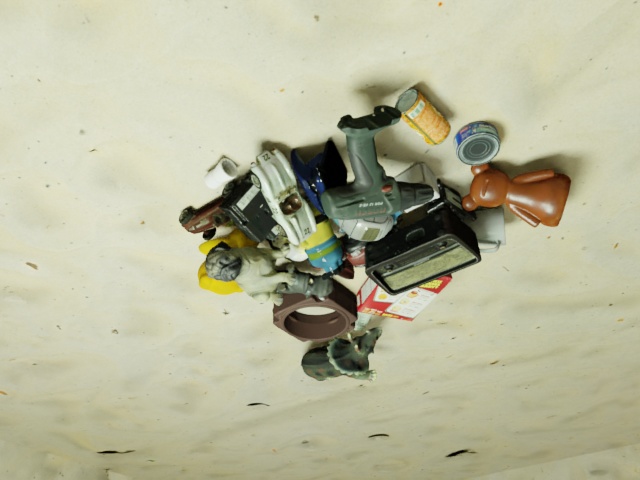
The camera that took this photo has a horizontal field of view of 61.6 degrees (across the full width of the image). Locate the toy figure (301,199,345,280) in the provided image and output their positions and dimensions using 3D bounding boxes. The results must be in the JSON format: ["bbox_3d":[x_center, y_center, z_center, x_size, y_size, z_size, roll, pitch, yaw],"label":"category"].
[{"bbox_3d":[-0.001,-0.005,1.179,0.089,0.082,0.180,-29,96,14],"label":"toy figure"}]

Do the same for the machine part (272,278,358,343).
[{"bbox_3d":[-0.013,0.192,1.452,0.201,0.087,0.200,-28,132,27],"label":"machine part"}]

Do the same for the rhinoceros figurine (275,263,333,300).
[{"bbox_3d":[-0.058,0.108,1.315,0.191,0.073,0.112,0,154,35],"label":"rhinoceros figurine"}]

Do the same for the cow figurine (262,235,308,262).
[{"bbox_3d":[-0.090,-0.007,1.229,0.098,0.068,0.167,-26,133,36],"label":"cow figurine"}]

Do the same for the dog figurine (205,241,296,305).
[{"bbox_3d":[-0.170,0.072,1.152,0.190,0.121,0.172,5,135,-29],"label":"dog figurine"}]

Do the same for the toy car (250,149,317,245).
[{"bbox_3d":[-0.071,-0.084,1.071,0.056,0.073,0.201,14,134,55],"label":"toy car"}]

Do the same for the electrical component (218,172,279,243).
[{"bbox_3d":[-0.125,-0.063,1.109,0.058,0.115,0.134,18,153,55],"label":"electrical component"}]

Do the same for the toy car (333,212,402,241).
[{"bbox_3d":[0.098,-0.046,1.155,0.162,0.103,0.109,13,139,-12],"label":"toy car"}]

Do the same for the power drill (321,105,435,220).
[{"bbox_3d":[0.109,-0.136,0.985,0.232,0.086,0.207,-16,130,-14],"label":"power drill"}]

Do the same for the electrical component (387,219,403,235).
[{"bbox_3d":[0.179,0.000,1.241,0.045,0.078,0.102,-4,141,44],"label":"electrical component"}]

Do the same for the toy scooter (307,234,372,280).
[{"bbox_3d":[0.072,0.043,1.283,0.184,0.075,0.135,-22,135,28],"label":"toy scooter"}]

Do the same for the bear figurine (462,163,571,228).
[{"bbox_3d":[0.404,-0.095,1.108,0.196,0.120,0.132,13,-170,23],"label":"bear figurine"}]

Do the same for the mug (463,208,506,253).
[{"bbox_3d":[0.358,-0.016,1.197,0.107,0.109,0.080,-2,147,22],"label":"mug"}]

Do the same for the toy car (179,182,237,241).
[{"bbox_3d":[-0.223,-0.056,1.179,0.202,0.053,0.089,-26,137,25],"label":"toy car"}]

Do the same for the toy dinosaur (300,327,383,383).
[{"bbox_3d":[0.025,0.357,1.585,0.405,0.131,0.192,-21,146,39],"label":"toy dinosaur"}]

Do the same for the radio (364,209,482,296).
[{"bbox_3d":[0.214,0.031,1.159,0.230,0.073,0.131,-27,135,28],"label":"radio"}]

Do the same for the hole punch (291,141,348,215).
[{"bbox_3d":[-0.006,-0.119,1.063,0.092,0.116,0.142,-6,140,19],"label":"hole punch"}]

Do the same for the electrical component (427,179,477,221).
[{"bbox_3d":[0.279,-0.071,1.151,0.119,0.075,0.048,27,134,-34],"label":"electrical component"}]

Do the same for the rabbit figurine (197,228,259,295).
[{"bbox_3d":[-0.210,0.033,1.234,0.173,0.122,0.162,-49,159,15],"label":"rabbit figurine"}]
